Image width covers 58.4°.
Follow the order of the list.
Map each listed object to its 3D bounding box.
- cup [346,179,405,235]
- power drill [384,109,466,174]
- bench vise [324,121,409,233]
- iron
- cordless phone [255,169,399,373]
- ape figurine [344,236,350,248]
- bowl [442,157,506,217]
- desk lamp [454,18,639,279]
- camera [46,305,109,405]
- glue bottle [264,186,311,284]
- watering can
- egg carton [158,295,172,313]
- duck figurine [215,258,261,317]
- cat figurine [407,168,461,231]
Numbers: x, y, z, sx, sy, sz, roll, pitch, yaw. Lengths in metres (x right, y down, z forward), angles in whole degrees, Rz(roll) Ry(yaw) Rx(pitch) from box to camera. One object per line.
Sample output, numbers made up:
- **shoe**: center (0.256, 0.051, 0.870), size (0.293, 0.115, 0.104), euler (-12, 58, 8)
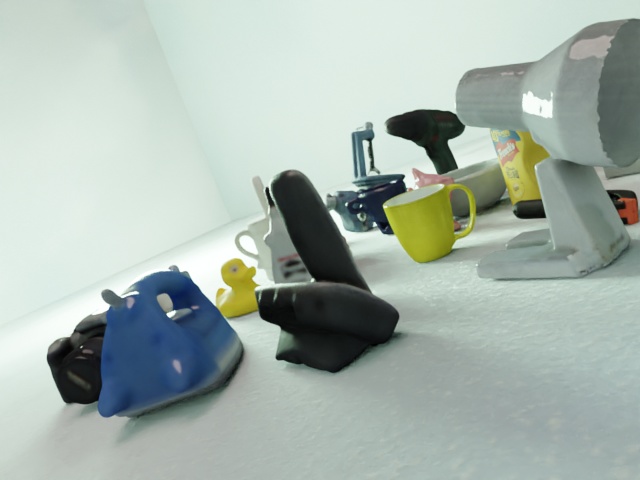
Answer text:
- **cup**: center (0.115, -0.053, 1.084), size (0.118, 0.095, 0.091), euler (-21, 8, -5)
- **power drill**: center (0.239, -0.177, 1.193), size (0.075, 0.208, 0.230), euler (-12, 12, 47)
- **bench vise**: center (0.098, -0.138, 1.245), size (0.208, 0.220, 0.121), euler (-27, 10, -40)
- **iron**: center (-0.166, 0.092, 0.649), size (0.118, 0.141, 0.258), euler (-20, 8, 8)
- **cordless phone**: center (-0.015, 0.024, 0.560), size (0.094, 0.185, 0.147), euler (-27, 10, -37)
- **ape figurine**: center (0.009, 0.004, 0.981), size (0.078, 0.092, 0.076), euler (-24, 9, -22)
- **bowl**: center (0.259, -0.085, 1.001), size (0.167, 0.075, 0.167), euler (-20, 8, 3)
- **desk lamp**: center (0.220, -0.077, 0.542), size (0.118, 0.213, 0.202), euler (-26, 10, -34)
- **camera**: center (-0.291, 0.149, 0.732), size (0.143, 0.101, 0.137), euler (-20, 8, 8)
- **glue bottle**: center (-0.040, 0.009, 0.768), size (0.078, 0.173, 0.037), euler (-18, 9, 16)
- **watering can**: center (-0.079, -0.033, 1.082), size (0.173, 0.194, 0.100), euler (-24, 9, -23)
- **egg carton**: center (-0.289, 0.126, 0.994), size (0.107, 0.069, 0.150), euler (-25, 9, -30)
- **duck figurine**: center (-0.131, 0.071, 0.906), size (0.104, 0.086, 0.078), euler (-14, 10, 38)
- **cat figurine**: center (0.173, -0.063, 0.918), size (0.067, 0.118, 0.127), euler (-22, 8, -11)
